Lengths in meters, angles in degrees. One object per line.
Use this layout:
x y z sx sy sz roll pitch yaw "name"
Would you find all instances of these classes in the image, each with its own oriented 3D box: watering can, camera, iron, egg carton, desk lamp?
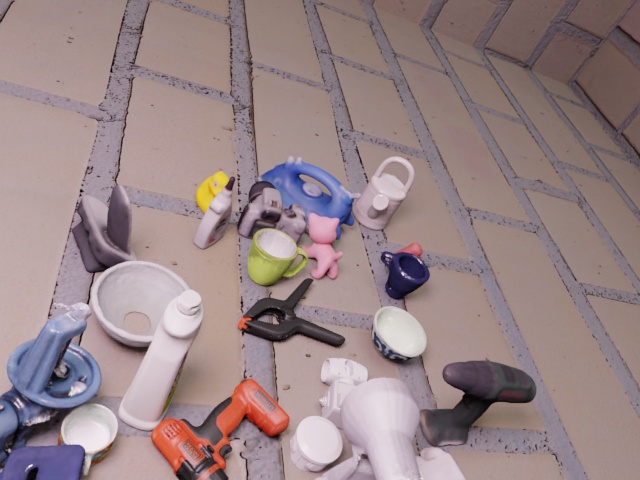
0.167 -0.120 1.438 0.101 0.194 0.172 17 40 -16 "watering can"
-0.105 -0.072 1.282 0.143 0.100 0.136 13 41 -22 "camera"
-0.025 -0.121 1.355 0.258 0.141 0.119 36 38 7 "iron"
0.197 0.425 0.955 0.107 0.069 0.150 -6 50 -37 "egg carton"
0.077 0.342 0.851 0.118 0.213 0.203 17 40 -17 "desk lamp"

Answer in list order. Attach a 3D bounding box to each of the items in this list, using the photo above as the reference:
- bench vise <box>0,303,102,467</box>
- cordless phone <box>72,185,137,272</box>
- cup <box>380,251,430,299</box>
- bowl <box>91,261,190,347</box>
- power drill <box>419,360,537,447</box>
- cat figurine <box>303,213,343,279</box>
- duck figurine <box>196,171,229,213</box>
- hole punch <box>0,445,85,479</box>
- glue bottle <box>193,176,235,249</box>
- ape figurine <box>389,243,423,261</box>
-0.357 0.187 0.732 0.121 0.219 0.207 27 38 -4 "bench vise"
-0.368 -0.044 1.010 0.094 0.185 0.147 -12 54 -41 "cordless phone"
0.176 0.083 1.300 0.118 0.095 0.092 30 38 0 "cup"
-0.300 0.120 0.962 0.168 0.074 0.167 18 39 -15 "bowl"
0.271 0.292 1.038 0.230 0.208 0.075 6 44 -28 "power drill"
0.012 0.005 1.260 0.067 0.117 0.127 -3 49 -35 "cat figurine"
-0.227 -0.113 1.259 0.078 0.086 0.104 10 42 -25 "duck figurine"
-0.350 0.311 0.704 0.101 0.091 0.108 16 40 -18 "hole punch"
-0.201 -0.060 1.146 0.037 0.173 0.078 35 38 6 "glue bottle"
0.212 0.045 1.368 0.076 0.092 0.078 40 39 13 "ape figurine"
